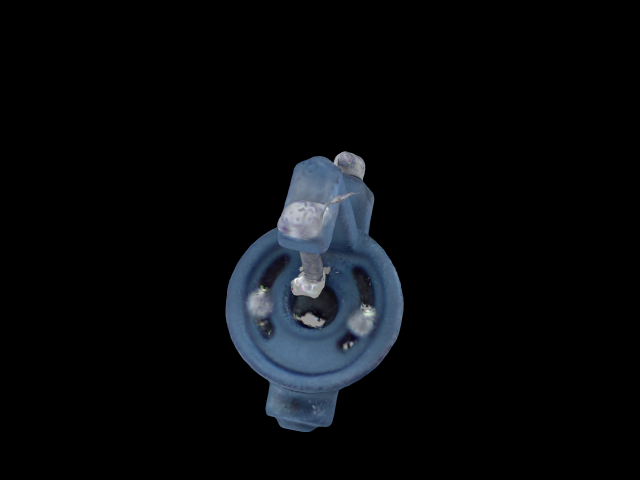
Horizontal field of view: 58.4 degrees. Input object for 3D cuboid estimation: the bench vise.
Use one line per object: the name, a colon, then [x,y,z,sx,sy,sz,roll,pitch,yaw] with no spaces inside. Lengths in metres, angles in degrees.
bench vise: [-0.008,0.002,0.399,0.121,0.220,0.207,-5,54,-3]
